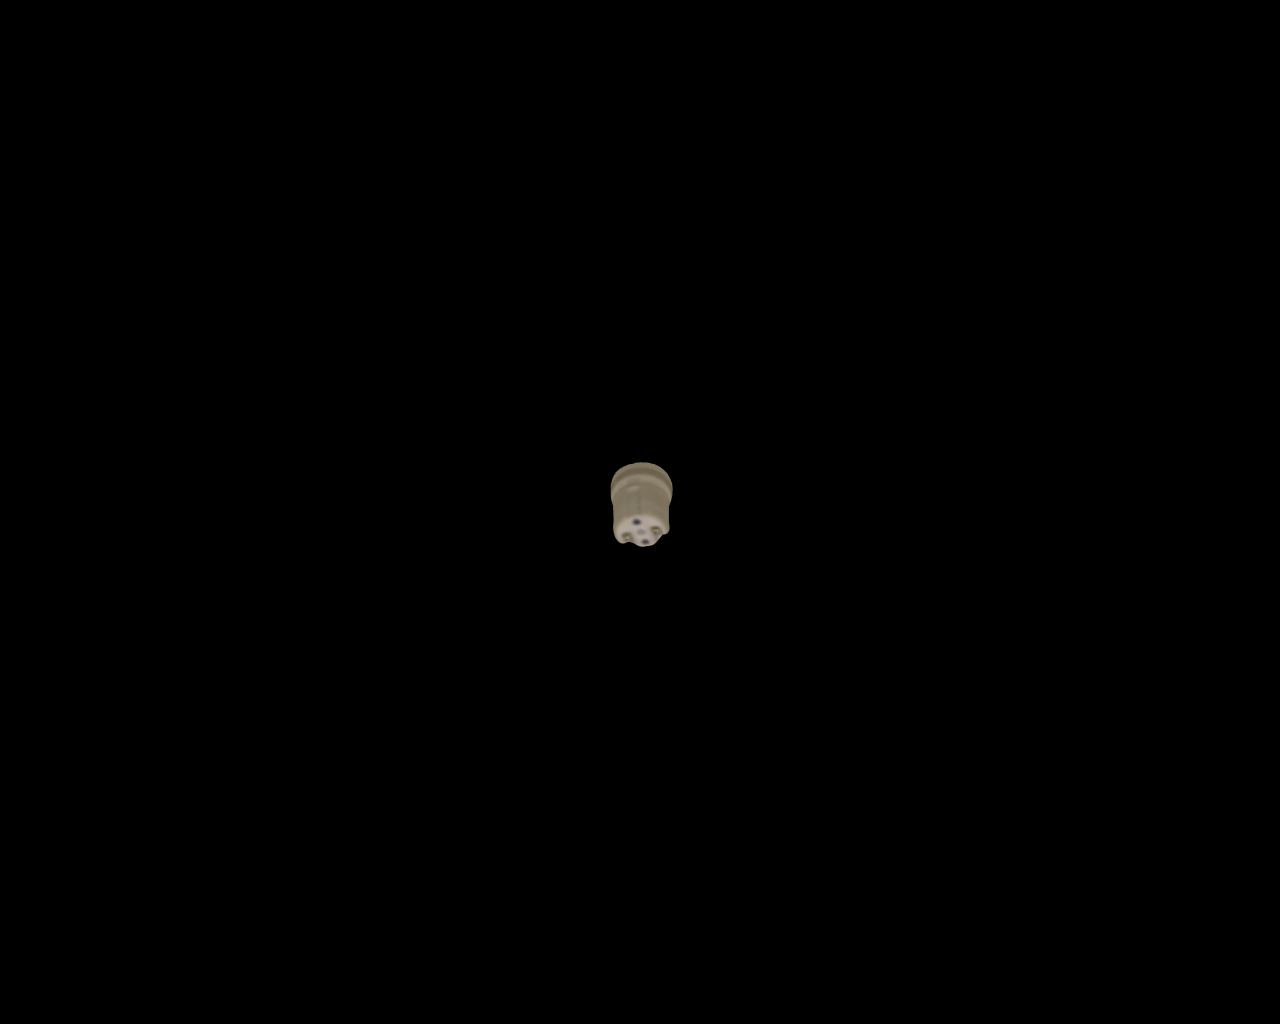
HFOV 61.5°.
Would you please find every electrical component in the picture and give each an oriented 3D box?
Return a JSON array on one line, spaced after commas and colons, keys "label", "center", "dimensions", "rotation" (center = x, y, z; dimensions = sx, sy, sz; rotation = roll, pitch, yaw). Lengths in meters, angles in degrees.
[{"label": "electrical component", "center": [0.001, -0.003, 0.650], "dimensions": [0.040, 0.040, 0.046], "rotation": [0, 41, 0]}]
